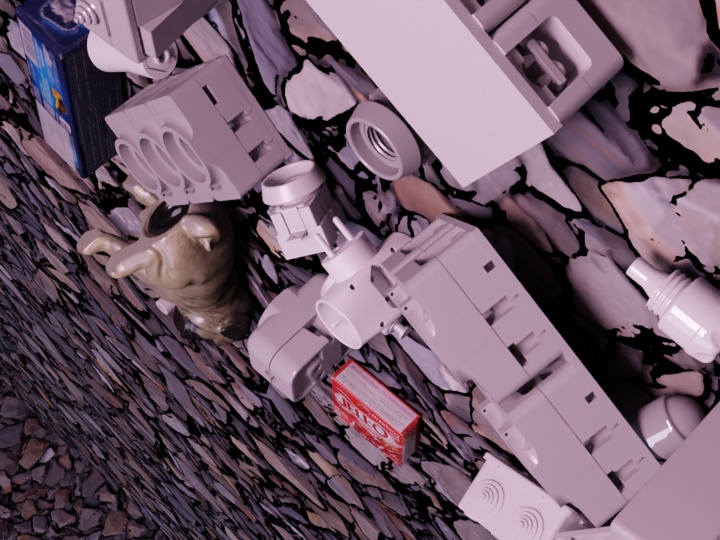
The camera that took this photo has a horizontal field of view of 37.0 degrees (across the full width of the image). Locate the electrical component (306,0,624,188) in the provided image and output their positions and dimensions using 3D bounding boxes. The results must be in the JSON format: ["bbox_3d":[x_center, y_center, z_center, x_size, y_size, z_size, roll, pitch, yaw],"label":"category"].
[{"bbox_3d":[0.039,-0.124,0.497,0.150,0.062,0.089,49,157,-5],"label":"electrical component"}]

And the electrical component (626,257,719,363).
[{"bbox_3d":[0.163,0.017,0.546,0.061,0.035,0.035,42,157,19],"label":"electrical component"}]

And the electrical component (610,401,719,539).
[{"bbox_3d":[0.196,0.147,0.604,0.056,0.109,0.108,32,153,37],"label":"electrical component"}]

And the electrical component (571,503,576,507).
[{"bbox_3d":[0.144,0.134,0.754,0.081,0.043,0.043,53,156,-15],"label":"electrical component"}]

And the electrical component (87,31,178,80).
[{"bbox_3d":[-0.170,-0.167,0.818,0.065,0.044,0.044,21,146,37],"label":"electrical component"}]

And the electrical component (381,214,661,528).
[{"bbox_3d":[0.092,0.060,0.658,0.186,0.060,0.105,51,179,-10],"label":"electrical component"}]

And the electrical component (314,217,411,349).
[{"bbox_3d":[0.000,0.000,0.744,0.079,0.077,0.043,52,157,-10],"label":"electrical component"}]

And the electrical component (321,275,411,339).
[{"bbox_3d":[0.006,0.024,0.820,0.078,0.040,0.040,39,156,19],"label":"electrical component"}]

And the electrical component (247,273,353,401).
[{"bbox_3d":[-0.044,0.051,0.879,0.059,0.095,0.053,37,155,22],"label":"electrical component"}]

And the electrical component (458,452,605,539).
[{"bbox_3d":[0.133,0.189,0.806,0.100,0.048,0.100,35,177,-43],"label":"electrical component"}]

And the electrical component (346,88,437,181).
[{"bbox_3d":[0.026,-0.082,0.595,0.066,0.055,0.048,35,154,26],"label":"electrical component"}]

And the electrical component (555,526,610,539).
[{"bbox_3d":[0.214,0.258,0.747,0.105,0.060,0.186,-13,125,22],"label":"electrical component"}]

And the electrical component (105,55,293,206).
[{"bbox_3d":[-0.131,-0.101,0.829,0.089,0.062,0.150,56,156,-19],"label":"electrical component"}]

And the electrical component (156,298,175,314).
[{"bbox_3d":[-0.182,0.020,1.110,0.048,0.062,0.048,37,155,20],"label":"electrical component"}]

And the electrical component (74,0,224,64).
[{"bbox_3d":[-0.134,-0.176,0.667,0.061,0.096,0.061,37,155,19],"label":"electrical component"}]

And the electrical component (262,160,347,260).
[{"bbox_3d":[-0.041,-0.045,0.773,0.048,0.066,0.055,-12,116,23],"label":"electrical component"}]
